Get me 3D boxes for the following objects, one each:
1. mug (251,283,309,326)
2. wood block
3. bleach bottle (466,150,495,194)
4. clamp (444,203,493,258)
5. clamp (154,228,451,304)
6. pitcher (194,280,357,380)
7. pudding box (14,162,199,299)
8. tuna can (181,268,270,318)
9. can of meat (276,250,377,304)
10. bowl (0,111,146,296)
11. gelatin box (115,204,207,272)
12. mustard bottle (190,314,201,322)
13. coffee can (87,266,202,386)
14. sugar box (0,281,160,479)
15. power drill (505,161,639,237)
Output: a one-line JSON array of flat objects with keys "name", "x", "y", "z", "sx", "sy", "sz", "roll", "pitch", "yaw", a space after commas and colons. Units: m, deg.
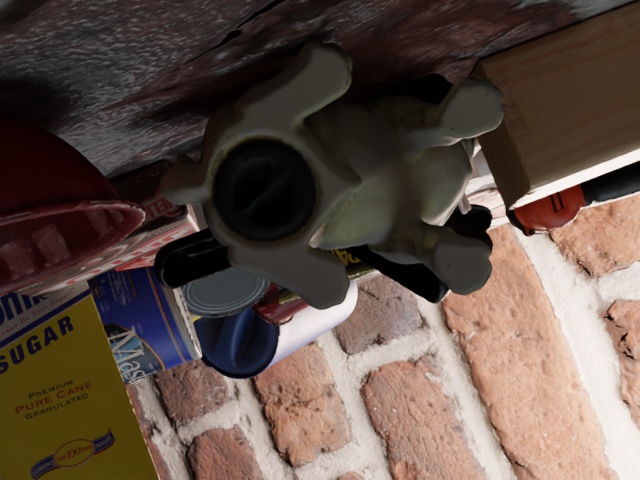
[{"name": "mug", "x": -0.032, "y": 0.039, "z": 1.123, "sx": 0.082, "sy": 0.093, "sz": 0.117, "roll": -30, "pitch": -165, "yaw": 30}, {"name": "wood block", "x": 0.208, "y": -0.102, "z": 0.700, "sx": 0.206, "sy": 0.090, "sz": 0.091, "roll": -21, "pitch": 173, "yaw": -3}, {"name": "bleach bottle", "x": 0.162, "y": -0.082, "z": 0.877, "sx": 0.251, "sy": 0.068, "sz": 0.102, "roll": -20, "pitch": 176, "yaw": 19}, {"name": "clamp", "x": 0.058, "y": -0.020, "z": 0.834, "sx": 0.171, "sy": 0.039, "sz": 0.120, "roll": 15, "pitch": -171, "yaw": 15}, {"name": "clamp", "x": 0.009, "y": -0.013, "z": 0.660, "sx": 0.165, "sy": 0.036, "sz": 0.209, "roll": 6, "pitch": -157, "yaw": 12}, {"name": "pitcher", "x": -0.044, "y": 0.080, "z": 1.383, "sx": 0.149, "sy": 0.145, "sz": 0.242, "roll": 5, "pitch": -167, "yaw": 29}, {"name": "pudding box", "x": -0.131, "y": -0.003, "z": 0.637, "sx": 0.113, "sy": 0.039, "sz": 0.090, "roll": -21, "pitch": 174, "yaw": -4}, {"name": "tuna can", "x": -0.091, "y": 0.033, "z": 0.978, "sx": 0.086, "sy": 0.034, "sz": 0.086, "roll": -11, "pitch": 143, "yaw": -9}, {"name": "can of meat", "x": -0.006, "y": 0.001, "z": 0.918, "sx": 0.058, "sy": 0.084, "sz": 0.101, "roll": -25, "pitch": 173, "yaw": 35}, {"name": "bowl", "x": -0.153, "y": -0.008, "z": 0.418, "sx": 0.162, "sy": 0.055, "sz": 0.162, "roll": -21, "pitch": 175, "yaw": -2}, {"name": "gelatin box", "x": -0.101, "y": -0.005, "z": 0.779, "sx": 0.073, "sy": 0.030, "sz": 0.089, "roll": -23, "pitch": 174, "yaw": 24}, {"name": "mustard bottle", "x": -0.131, "y": 0.054, "z": 1.094, "sx": 0.096, "sy": 0.058, "sz": 0.192, "roll": -11, "pitch": 169, "yaw": -37}, {"name": "coffee can", "x": -0.177, "y": 0.071, "z": 0.850, "sx": 0.140, "sy": 0.103, "sz": 0.103, "roll": -21, "pitch": 174, "yaw": -5}, {"name": "sugar box", "x": -0.177, "y": 0.093, "z": 0.685, "sx": 0.093, "sy": 0.176, "sz": 0.048, "roll": -20, "pitch": 176, "yaw": -24}, {"name": "power drill", "x": 0.257, "y": -0.051, "z": 0.943, "sx": 0.187, "sy": 0.057, "sz": 0.184, "roll": -20, "pitch": -179, "yaw": 3}]
